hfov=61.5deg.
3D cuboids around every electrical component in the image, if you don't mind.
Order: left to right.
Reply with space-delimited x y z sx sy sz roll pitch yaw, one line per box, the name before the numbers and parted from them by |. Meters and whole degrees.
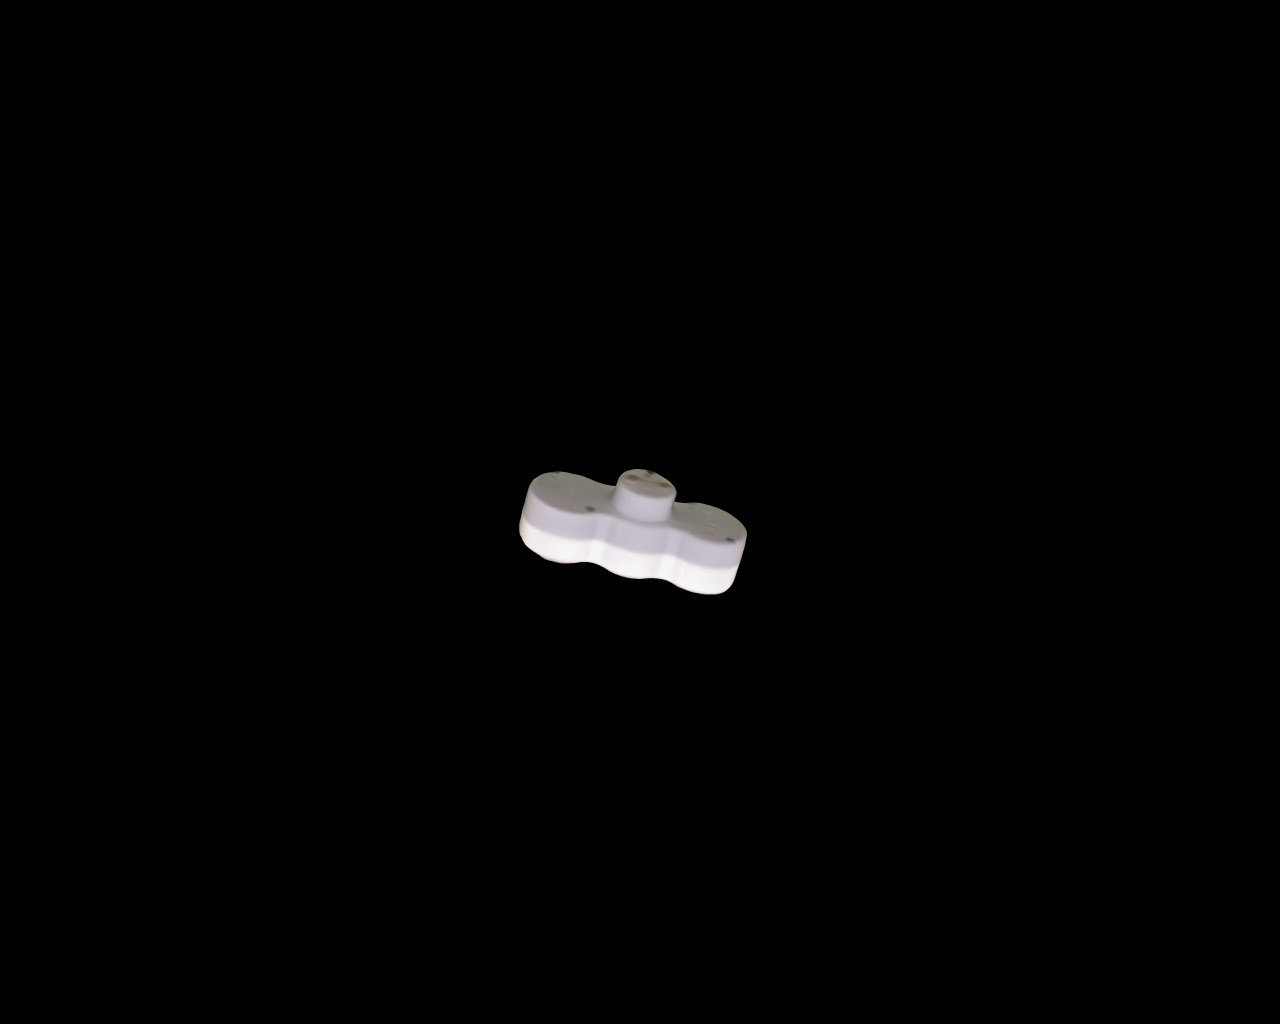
electrical component | 0.001 -0.003 0.650 0.138 0.073 0.052 14 26 -7
